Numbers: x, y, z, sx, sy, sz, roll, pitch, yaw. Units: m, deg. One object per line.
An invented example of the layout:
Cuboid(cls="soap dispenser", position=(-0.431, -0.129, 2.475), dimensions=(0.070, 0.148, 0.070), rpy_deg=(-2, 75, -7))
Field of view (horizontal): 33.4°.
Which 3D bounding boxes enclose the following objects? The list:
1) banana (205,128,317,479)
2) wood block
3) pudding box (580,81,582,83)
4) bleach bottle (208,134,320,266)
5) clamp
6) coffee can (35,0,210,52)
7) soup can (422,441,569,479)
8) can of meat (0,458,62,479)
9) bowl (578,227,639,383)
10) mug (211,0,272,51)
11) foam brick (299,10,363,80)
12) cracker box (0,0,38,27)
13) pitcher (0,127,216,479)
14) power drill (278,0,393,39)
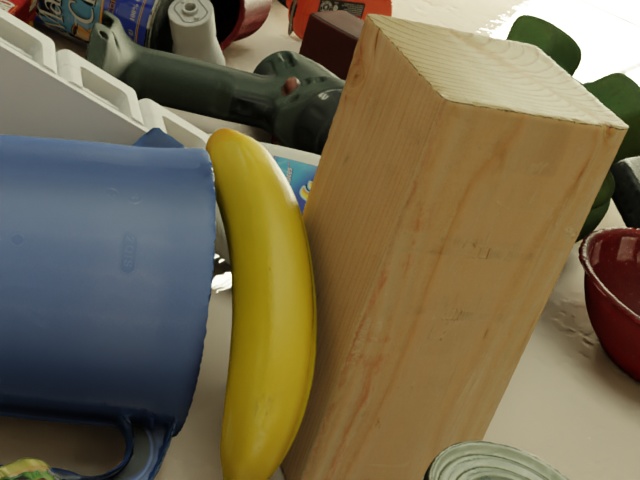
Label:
Cuboid(cls="banana", position=(-0.031, 0.024, 0.479), dimensions=(0.037, 0.070, 0.198), rpy_deg=(28, 52, -43))
Cuboid(cls="wood block", position=(0.044, 0.015, 0.492), dimensions=(0.090, 0.206, 0.091), rpy_deg=(6, 30, -23))
Cuboid(cls="pudding box", position=(0.145, -0.107, 0.818), dimensions=(0.090, 0.039, 0.113), rpy_deg=(9, 4, 2))
Cuboid(cls="bleach bottle", position=(-0.004, 0.001, 0.627), dimensions=(0.251, 0.068, 0.102), rpy_deg=(17, 68, 11))
Cuboid(cls="clamp", position=(0.256, -0.048, 0.847), dimensions=(0.164, 0.036, 0.209), rpy_deg=(44, 28, -1))
Cuboid(cls="coffee can", position=(-0.172, -0.207, 0.864), dimensions=(0.140, 0.103, 0.102), rpy_deg=(25, 29, 11))
Cuboid(cls="soup can", position=(0.054, 0.134, 0.396), dimensions=(0.068, 0.102, 0.068), rpy_deg=(14, 29, -8))
Cuboid(cls="can of meat", position=(-0.110, 0.128, 0.360), dimensions=(0.101, 0.057, 0.084), rpy_deg=(-14, 40, -45))
Cuboid(cls="bowl", position=(0.234, 0.056, 0.689), dimensions=(0.162, 0.055, 0.162), rpy_deg=(14, 29, -8))
Cuboid(cls="mug", position=(-0.083, -0.218, 0.933), dimensions=(0.093, 0.117, 0.081), rpy_deg=(58, 26, -4))
Cuboid(cls="foam brick", position=(0.027, -0.168, 0.968), dimensions=(0.078, 0.053, 0.051), rpy_deg=(33, 32, 23))
Cuboid(cls="cracker box", position=(-0.318, -0.153, 0.719), dimensions=(0.213, 0.072, 0.164), rpy_deg=(17, 29, -6))
Cuboid(cls="pitcher", position=(-0.170, 0.021, 0.455), dimensions=(0.242, 0.145, 0.149), rpy_deg=(6, 19, -15))
Cuboid(cls="power drill", position=(0.001, -0.265, 1.121), dimensions=(0.184, 0.057, 0.188), rpy_deg=(-3, 32, -28))
